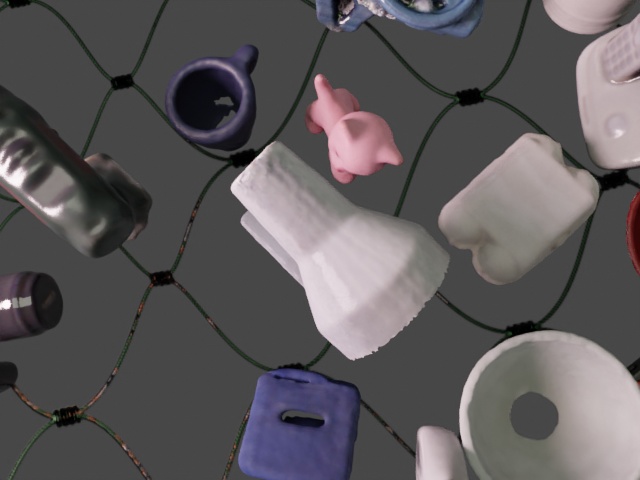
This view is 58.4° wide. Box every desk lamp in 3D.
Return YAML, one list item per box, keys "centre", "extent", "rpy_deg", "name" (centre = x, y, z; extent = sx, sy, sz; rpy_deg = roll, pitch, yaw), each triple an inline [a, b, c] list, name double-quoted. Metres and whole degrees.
- centre: [0.005, 0.002, 0.514]
  extent: [0.203, 0.213, 0.118]
  rpy_deg: [43, 86, 10]
  name: "desk lamp"

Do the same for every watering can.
- centre: [0.283, -0.293, 0.551]
  extent: [0.172, 0.194, 0.101]
  rpy_deg: [-6, 80, 4]
  name: "watering can"

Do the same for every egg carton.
- centre: [0.200, -0.031, 0.577]
  extent: [0.150, 0.069, 0.107]
  rpy_deg: [-43, 80, -3]
  name: "egg carton"

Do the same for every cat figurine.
- centre: [0.030, -0.111, 0.580]
  extent: [0.067, 0.118, 0.128]
  rpy_deg: [-30, 79, -1]
  name: "cat figurine"

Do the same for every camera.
- centre: [-0.345, 0.088, 0.585]
  extent: [0.136, 0.101, 0.143]
  rpy_deg: [-10, 80, 3]
  name: "camera"

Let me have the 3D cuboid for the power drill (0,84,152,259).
- centre: [-0.253, -0.067, 0.549]
  extent: [0.229, 0.208, 0.075]
  rpy_deg: [41, 86, 10]
  name: "power drill"

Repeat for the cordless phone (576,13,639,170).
- centre: [0.315, -0.153, 0.529]
  extent: [0.094, 0.185, 0.147]
  rpy_deg: [-6, 80, 4]
  name: "cordless phone"

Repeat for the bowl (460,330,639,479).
- centre: [0.210, 0.169, 0.539]
  extent: [0.167, 0.075, 0.167]
  rpy_deg: [-1, 80, 5]
  name: "bowl"

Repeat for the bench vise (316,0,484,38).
- centre: [0.065, -0.268, 0.552]
  extent: [0.207, 0.220, 0.121]
  rpy_deg: [-6, 80, 4]
  name: "bench vise"

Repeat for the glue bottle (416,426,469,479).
- centre: [0.106, 0.209, 0.490]
  extent: [0.037, 0.173, 0.078]
  rpy_deg: [2, 80, 5]
  name: "glue bottle"

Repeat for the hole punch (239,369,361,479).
- centre: [-0.018, 0.177, 0.548]
  extent: [0.108, 0.091, 0.101]
  rpy_deg: [7, 81, 6]
  name: "hole punch"

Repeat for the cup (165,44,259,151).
- centre: [-0.098, -0.144, 0.607]
  extent: [0.091, 0.095, 0.118]
  rpy_deg: [34, 85, 10]
  name: "cup"
